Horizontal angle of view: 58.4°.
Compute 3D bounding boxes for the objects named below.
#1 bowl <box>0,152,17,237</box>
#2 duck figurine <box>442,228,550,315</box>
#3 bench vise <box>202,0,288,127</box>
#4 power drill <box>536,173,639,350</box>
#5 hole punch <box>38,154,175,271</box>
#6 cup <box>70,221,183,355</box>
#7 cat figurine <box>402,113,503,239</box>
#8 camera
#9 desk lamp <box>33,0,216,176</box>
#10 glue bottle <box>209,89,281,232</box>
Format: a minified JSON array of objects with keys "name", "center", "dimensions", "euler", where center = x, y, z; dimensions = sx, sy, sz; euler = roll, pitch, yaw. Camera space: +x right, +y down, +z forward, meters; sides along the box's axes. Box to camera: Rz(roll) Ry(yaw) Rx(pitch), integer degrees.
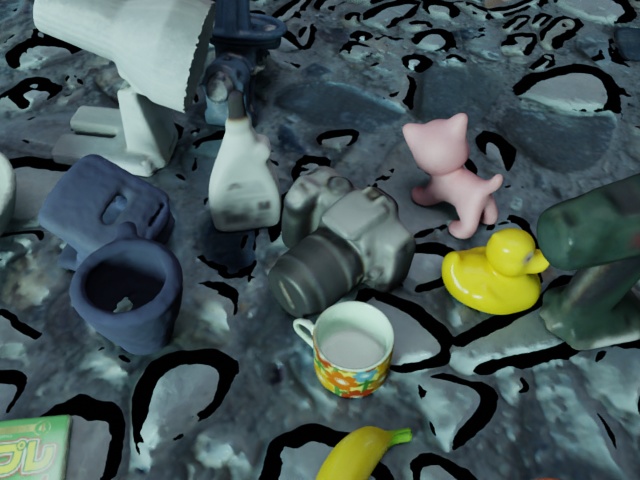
[{"name":"bowl","center":[-0.388,-0.024,0.582],"dimensions":[0.167,0.075,0.167],"euler":[2,50,-2]},{"name":"duck figurine","center":[0.179,0.022,0.575],"dimensions":[0.104,0.086,0.077],"euler":[10,50,5]},{"name":"bench vise","center":[-0.094,-0.263,0.709],"dimensions":[0.121,0.220,0.207],"euler":[-7,51,-10]},{"name":"power drill","center":[0.292,0.010,0.514],"dimensions":[0.230,0.208,0.075],"euler":[-9,51,-11]},{"name":"hole punch","center":[-0.210,-0.024,0.583],"dimensions":[0.101,0.091,0.109],"euler":[13,50,7]},{"name":"cup","center":[-0.168,0.050,0.521],"dimensions":[0.092,0.095,0.117],"euler":[-9,51,-12]},{"name":"cat figurine","center":[0.150,-0.083,0.642],"dimensions":[0.067,0.118,0.127],"euler":[-32,59,-27]},{"name":"camera","center":[0.005,0.002,0.571],"dimensions":[0.142,0.101,0.137],"euler":[38,57,25]},{"name":"desk lamp","center":[-0.211,-0.178,0.633],"dimensions":[0.203,0.214,0.118],"euler":[7,50,2]},{"name":"glue bottle","center":[-0.079,-0.079,0.585],"dimensions":[0.078,0.173,0.037],"euler":[-7,50,-9]}]
